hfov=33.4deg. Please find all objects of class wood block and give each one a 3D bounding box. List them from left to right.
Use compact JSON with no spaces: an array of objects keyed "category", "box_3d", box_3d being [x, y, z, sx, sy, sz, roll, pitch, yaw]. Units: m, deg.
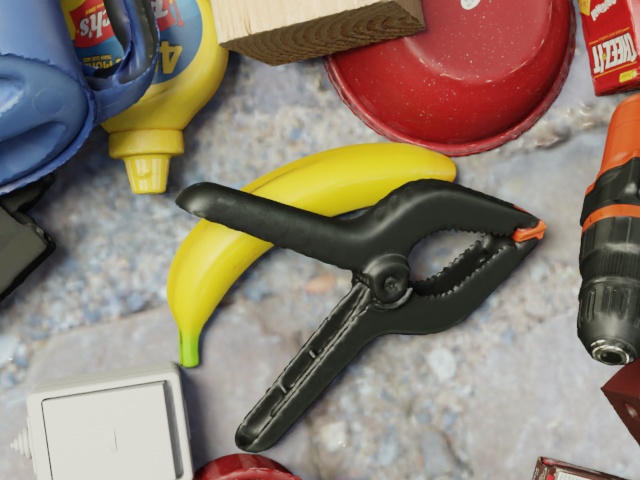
[{"category":"wood block","box_3d":[-0.014,-0.203,0.541,0.091,0.090,0.206,-10,89,17]}]

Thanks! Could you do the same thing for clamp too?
[{"category":"clamp","box_3d":[0.026,0.012,0.592,0.209,0.036,0.164,-24,119,-12]}]

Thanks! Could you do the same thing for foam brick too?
[{"category":"foam brick","box_3d":[0.215,0.105,0.631,0.051,0.053,0.078,-36,94,-8]}]

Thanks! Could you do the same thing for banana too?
[{"category":"banana","box_3d":[-0.015,-0.010,0.608,0.197,0.037,0.069,-34,124,-5]}]

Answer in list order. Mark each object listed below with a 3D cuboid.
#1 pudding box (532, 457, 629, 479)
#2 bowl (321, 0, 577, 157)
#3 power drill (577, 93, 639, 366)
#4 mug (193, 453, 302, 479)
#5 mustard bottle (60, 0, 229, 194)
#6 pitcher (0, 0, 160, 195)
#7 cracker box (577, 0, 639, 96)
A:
[{"category":"pudding box","box_3d":[0.173,0.187,0.631,0.113,0.039,0.090,16,88,-6]},{"category":"bowl","box_3d":[0.080,-0.131,0.613,0.162,0.055,0.162,0,88,-9]},{"category":"power drill","box_3d":[0.231,0.022,0.601,0.187,0.057,0.184,29,55,-11]},{"category":"mug","box_3d":[-0.051,0.164,0.574,0.117,0.081,0.093,-12,91,-9]},{"category":"mustard bottle","box_3d":[-0.099,-0.121,0.581,0.096,0.058,0.191,-3,91,8]},{"category":"pitcher","box_3d":[-0.188,-0.147,0.510,0.145,0.149,0.243,-27,69,23]},{"category":"cracker box","box_3d":[0.231,-0.206,0.629,0.164,0.072,0.214,-11,92,-8]}]
